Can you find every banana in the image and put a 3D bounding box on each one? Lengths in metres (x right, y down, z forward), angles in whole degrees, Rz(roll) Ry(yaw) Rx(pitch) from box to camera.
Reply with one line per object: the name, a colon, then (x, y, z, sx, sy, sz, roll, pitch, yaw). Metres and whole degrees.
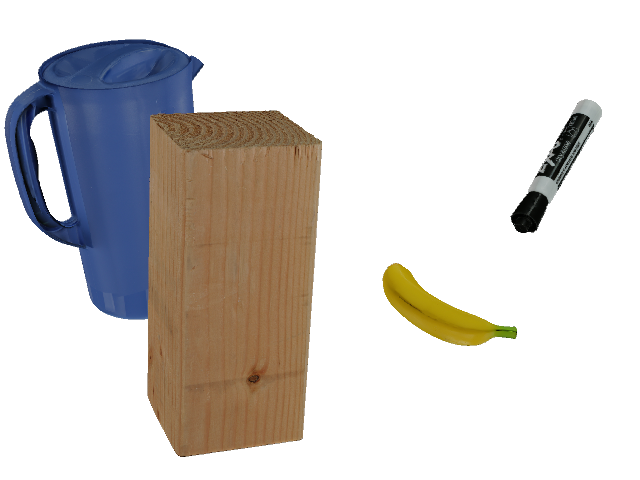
banana: (0.114, 0.069, 1.123, 0.069, 0.037, 0.198, 4, 18, -38)

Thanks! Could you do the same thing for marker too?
marker: (0.161, -0.050, 0.727, 0.020, 0.121, 0.020, 25, -31, 16)

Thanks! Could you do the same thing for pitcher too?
pitcher: (-0.182, -0.050, 0.972, 0.149, 0.243, 0.145, 1, 28, 7)

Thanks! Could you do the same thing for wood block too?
wood block: (-0.061, 0.026, 0.702, 0.090, 0.206, 0.090, -4, 22, -21)
